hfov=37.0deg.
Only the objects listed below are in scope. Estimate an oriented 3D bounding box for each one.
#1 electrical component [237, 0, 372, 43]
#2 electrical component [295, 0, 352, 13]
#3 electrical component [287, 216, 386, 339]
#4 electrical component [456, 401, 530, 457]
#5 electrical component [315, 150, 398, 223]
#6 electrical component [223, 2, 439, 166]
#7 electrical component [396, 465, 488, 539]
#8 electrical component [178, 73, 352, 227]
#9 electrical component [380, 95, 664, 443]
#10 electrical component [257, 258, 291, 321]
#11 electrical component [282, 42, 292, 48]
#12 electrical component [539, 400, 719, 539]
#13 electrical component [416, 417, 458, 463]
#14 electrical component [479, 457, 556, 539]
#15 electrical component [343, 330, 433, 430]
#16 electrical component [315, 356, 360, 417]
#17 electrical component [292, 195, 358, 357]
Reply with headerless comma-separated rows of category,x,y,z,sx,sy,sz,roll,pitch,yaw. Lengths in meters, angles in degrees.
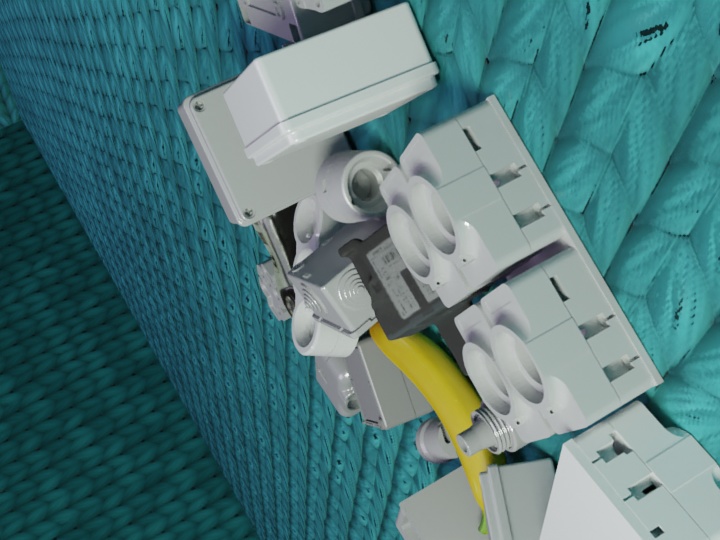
electrical component,-0.051,-0.214,0.713,0.109,0.056,0.108,36,149,56
electrical component,-0.010,-0.181,0.631,0.081,0.064,0.042,34,146,59
electrical component,0.000,0.000,0.819,0.048,0.100,0.100,55,166,-19
electrical component,0.098,0.109,0.755,0.043,0.062,0.043,54,161,28
electrical component,0.001,-0.063,0.797,0.047,0.055,0.055,4,120,66
electrical component,-0.021,-0.116,0.685,0.056,0.109,0.109,67,163,-5
electrical component,0.106,0.241,0.882,0.150,0.089,0.061,56,162,22
electrical component,-0.073,-0.105,0.855,0.108,0.109,0.056,66,165,-10
electrical component,0.085,0.006,0.641,0.186,0.060,0.105,61,163,7
electrical component,-0.067,0.011,1.098,0.058,0.057,0.078,52,160,31
electrical component,-0.025,-0.136,0.781,0.063,0.042,0.081,57,163,11
electrical component,0.163,0.155,0.635,0.089,0.062,0.150,52,160,32
electrical component,0.074,0.144,0.920,0.040,0.040,0.046,62,158,2
electrical component,0.125,0.211,0.776,0.108,0.056,0.108,-95,-5,-50
electrical component,0.024,0.085,0.949,0.096,0.061,0.062,71,163,-3
electrical component,-0.007,0.101,1.066,0.059,0.054,0.095,54,161,28
electrical component,-0.013,0.004,0.906,0.052,0.074,0.138,-15,73,59
